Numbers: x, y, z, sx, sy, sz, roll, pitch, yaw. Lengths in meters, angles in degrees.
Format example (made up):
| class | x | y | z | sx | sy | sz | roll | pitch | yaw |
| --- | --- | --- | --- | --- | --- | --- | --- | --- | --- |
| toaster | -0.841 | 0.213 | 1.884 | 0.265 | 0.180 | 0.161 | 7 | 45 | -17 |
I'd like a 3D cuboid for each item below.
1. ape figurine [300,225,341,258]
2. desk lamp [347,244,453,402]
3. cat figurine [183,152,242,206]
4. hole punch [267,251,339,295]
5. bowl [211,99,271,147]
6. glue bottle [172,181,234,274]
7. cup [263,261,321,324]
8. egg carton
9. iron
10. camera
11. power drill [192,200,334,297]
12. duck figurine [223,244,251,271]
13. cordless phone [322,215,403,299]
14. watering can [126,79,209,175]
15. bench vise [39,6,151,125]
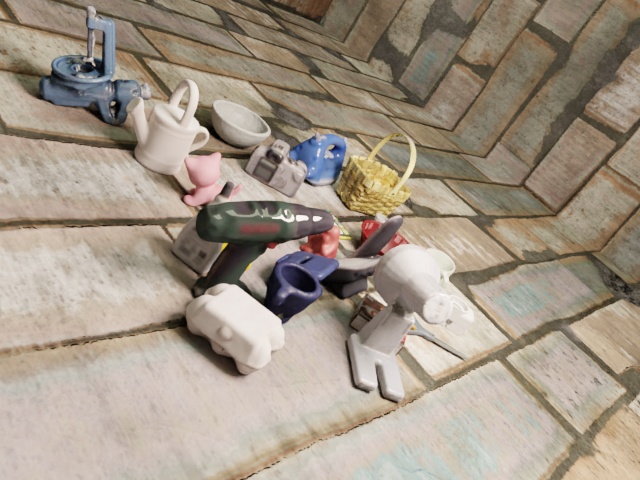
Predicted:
| class | x | y | z | sx | sy | sz | roll | pitch | yaw |
| --- | --- | --- | --- | --- | --- | --- | --- | --- | --- |
| ape figurine | 0.011 | 0.004 | 1.231 | 0.076 | 0.092 | 0.077 | 24 | 27 | -18 |
| desk lamp | 0.146 | 0.136 | 1.017 | 0.118 | 0.213 | 0.203 | 23 | 28 | -19 |
| cat figurine | -0.218 | -0.117 | 1.151 | 0.128 | 0.117 | 0.067 | 29 | 26 | -9 |
| hole punch | -0.031 | 0.059 | 1.090 | 0.101 | 0.091 | 0.109 | 38 | 26 | 10 |
| bowl | -0.218 | -0.293 | 1.502 | 0.168 | 0.074 | 0.167 | 26 | 27 | -14 |
| glue bottle | -0.186 | -0.028 | 0.971 | 0.078 | 0.173 | 0.037 | 37 | 26 | 8 |
| cup | -0.062 | 0.102 | 0.977 | 0.091 | 0.095 | 0.118 | 36 | 26 | 7 |
| egg carton | -0.129 | 0.134 | 0.876 | 0.150 | 0.069 | 0.107 | 36 | 26 | 7 |
| iron | 0.018 | -0.241 | 1.604 | 0.118 | 0.141 | 0.259 | 42 | 27 | 18 |
| camera | -0.098 | -0.199 | 1.447 | 0.143 | 0.100 | 0.137 | 30 | 26 | -7 |
| power drill | -0.109 | 0.019 | 0.937 | 0.230 | 0.208 | 0.075 | 9 | 35 | -40 |
| duck figurine | -0.149 | 0.001 | 1.063 | 0.078 | 0.086 | 0.104 | 13 | 32 | -35 |
| cordless phone | 0.090 | 0.021 | 1.184 | 0.094 | 0.185 | 0.148 | 41 | 27 | 16 |
| watering can | -0.306 | -0.239 | 1.175 | 0.100 | 0.194 | 0.173 | 44 | 28 | 22 |
| bench vise | -0.454 | -0.366 | 1.198 | 0.208 | 0.219 | 0.121 | -3 | 43 | -50 |
